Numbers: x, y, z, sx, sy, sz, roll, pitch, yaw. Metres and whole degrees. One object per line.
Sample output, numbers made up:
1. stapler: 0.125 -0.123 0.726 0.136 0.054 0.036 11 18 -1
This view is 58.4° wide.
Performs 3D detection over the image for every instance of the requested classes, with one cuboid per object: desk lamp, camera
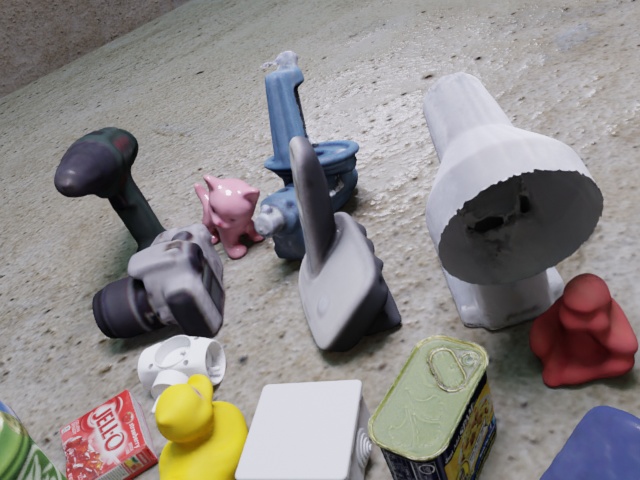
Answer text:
1. desk lamp: 0.144 -0.023 0.490 0.118 0.214 0.203 -17 33 6
2. camera: -0.191 0.050 0.671 0.136 0.101 0.143 -18 33 4

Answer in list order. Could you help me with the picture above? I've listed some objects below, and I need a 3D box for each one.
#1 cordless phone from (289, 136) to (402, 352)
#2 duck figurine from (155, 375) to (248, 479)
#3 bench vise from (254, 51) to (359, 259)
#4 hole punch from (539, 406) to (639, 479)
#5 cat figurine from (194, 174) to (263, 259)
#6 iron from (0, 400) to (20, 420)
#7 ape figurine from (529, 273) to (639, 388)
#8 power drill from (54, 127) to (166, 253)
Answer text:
1. cordless phone: 0.005 0.002 0.556 0.094 0.185 0.147 -23 33 -3
2. duck figurine: -0.109 0.162 0.479 0.077 0.086 0.104 -7 36 20
3. bench vise: -0.019 -0.098 0.680 0.121 0.220 0.207 -12 34 14
4. hole punch: 0.173 0.166 0.316 0.101 0.091 0.108 -34 35 -19
5. cat figurine: -0.124 -0.044 0.753 0.067 0.118 0.127 -39 37 -26
6. iron: -0.354 0.192 0.518 0.119 0.142 0.257 -26 34 -8
7. ape figurine: 0.204 0.065 0.443 0.076 0.092 0.077 -39 37 -26
8. power drill: -0.256 -0.047 0.746 0.075 0.209 0.229 -20 33 1
